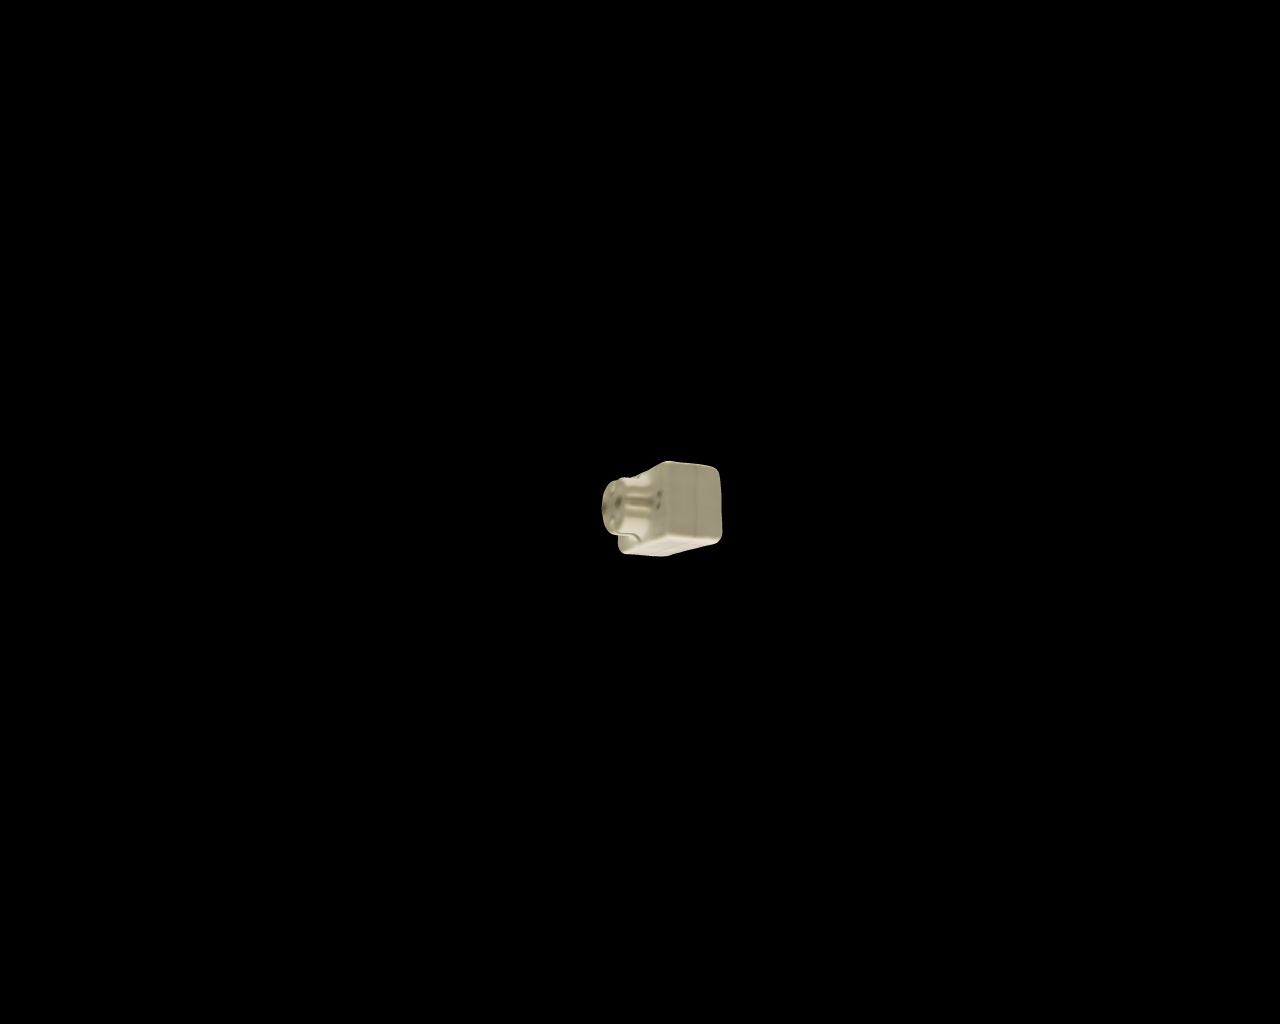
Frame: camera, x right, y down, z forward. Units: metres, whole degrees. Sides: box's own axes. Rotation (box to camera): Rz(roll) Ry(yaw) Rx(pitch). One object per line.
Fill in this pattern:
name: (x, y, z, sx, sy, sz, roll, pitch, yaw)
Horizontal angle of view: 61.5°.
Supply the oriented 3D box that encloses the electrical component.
electrical component: (0.001, -0.003, 0.650, 0.077, 0.047, 0.065, 6, -13, -27)
